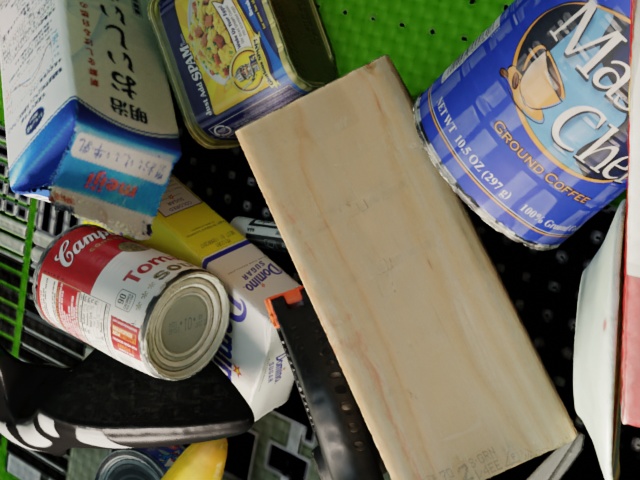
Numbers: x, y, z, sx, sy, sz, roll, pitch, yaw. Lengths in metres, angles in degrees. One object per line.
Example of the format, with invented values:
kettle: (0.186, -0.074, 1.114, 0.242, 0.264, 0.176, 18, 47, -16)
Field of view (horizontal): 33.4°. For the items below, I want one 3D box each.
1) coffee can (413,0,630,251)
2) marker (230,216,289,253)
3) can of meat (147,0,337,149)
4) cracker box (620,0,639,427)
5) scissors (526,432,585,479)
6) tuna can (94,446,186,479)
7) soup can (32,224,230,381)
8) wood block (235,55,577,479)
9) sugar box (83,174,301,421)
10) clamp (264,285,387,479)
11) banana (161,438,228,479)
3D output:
coffee can: (0.127, -0.077, 0.492, 0.140, 0.102, 0.103, -44, 70, 31)
marker: (-0.004, 0.001, 0.648, 0.121, 0.020, 0.020, 8, 100, 35)
can of meat: (-0.045, -0.118, 0.641, 0.084, 0.057, 0.102, -24, 82, 33)
cracker box: (0.197, -0.027, 0.382, 0.164, 0.072, 0.214, 6, 117, 25)
scissors: (0.099, 0.196, 0.599, 0.202, 0.016, 0.096, -43, 72, 32)
tuna can: (-0.118, 0.182, 0.742, 0.086, 0.033, 0.086, 5, 98, 35)
soup can: (-0.111, 0.036, 0.628, 0.102, 0.068, 0.068, 19, 106, 37)
wood block: (0.046, 0.023, 0.556, 0.090, 0.090, 0.206, -26, 79, 9)
sugar box: (-0.083, 0.026, 0.681, 0.176, 0.048, 0.093, 41, 134, 28)
clamp: (0.018, 0.127, 0.576, 0.036, 0.164, 0.210, -19, 67, -6)
banana: (-0.126, 0.183, 0.703, 0.198, 0.037, 0.069, -26, 80, 35)
